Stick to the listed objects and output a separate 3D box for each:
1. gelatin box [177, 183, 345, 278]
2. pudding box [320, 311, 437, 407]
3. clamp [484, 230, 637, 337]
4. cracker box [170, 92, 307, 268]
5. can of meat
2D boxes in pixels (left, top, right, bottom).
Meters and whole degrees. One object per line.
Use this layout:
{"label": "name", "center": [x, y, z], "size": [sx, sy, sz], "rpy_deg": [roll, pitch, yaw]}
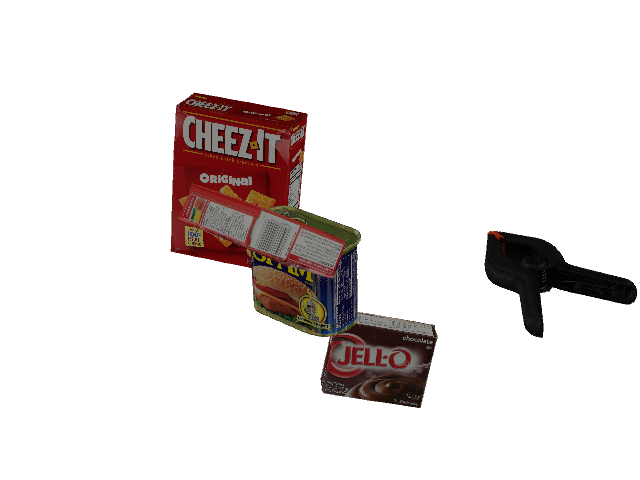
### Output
{"label": "gelatin box", "center": [-0.038, -0.006, 0.712], "size": [0.073, 0.030, 0.089], "rpy_deg": [21, 0, 43]}
{"label": "pudding box", "center": [0.063, 0.128, 1.161], "size": [0.113, 0.090, 0.039], "rpy_deg": [8, 24, -4]}
{"label": "clamp", "center": [0.227, 0.034, 1.060], "size": [0.120, 0.039, 0.171], "rpy_deg": [-8, 31, -15]}
{"label": "cracker box", "center": [-0.112, -0.074, 1.424], "size": [0.164, 0.214, 0.072], "rpy_deg": [12, 26, 13]}
{"label": "can of meat", "center": [-0.015, 0.027, 0.918], "size": [0.102, 0.084, 0.057], "rpy_deg": [21, 35, 36]}
